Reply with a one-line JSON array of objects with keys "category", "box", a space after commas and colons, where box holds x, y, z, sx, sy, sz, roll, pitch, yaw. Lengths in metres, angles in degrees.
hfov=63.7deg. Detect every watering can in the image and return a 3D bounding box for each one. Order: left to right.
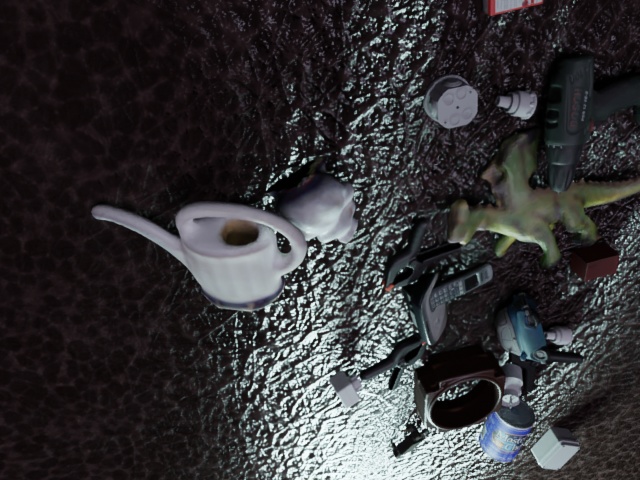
[{"category": "watering can", "box": [-0.188, 0.017, 0.864, 0.348, 0.106, 0.219, 4, 136, 10]}]

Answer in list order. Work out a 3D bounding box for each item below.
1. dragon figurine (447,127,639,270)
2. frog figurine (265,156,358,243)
[{"category": "dragon figurine", "box": [0.410, -0.093, 0.950, 0.411, 0.124, 0.239, -33, 116, -3]}, {"category": "frog figurine", "box": [0.003, -0.044, 0.865, 0.138, 0.123, 0.157, -41, 112, -9]}]
